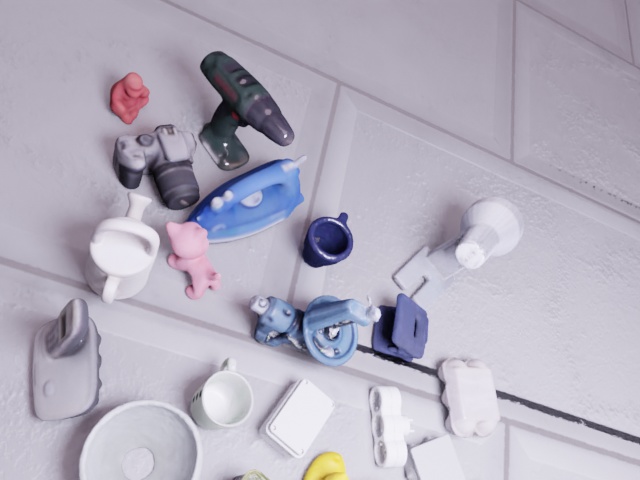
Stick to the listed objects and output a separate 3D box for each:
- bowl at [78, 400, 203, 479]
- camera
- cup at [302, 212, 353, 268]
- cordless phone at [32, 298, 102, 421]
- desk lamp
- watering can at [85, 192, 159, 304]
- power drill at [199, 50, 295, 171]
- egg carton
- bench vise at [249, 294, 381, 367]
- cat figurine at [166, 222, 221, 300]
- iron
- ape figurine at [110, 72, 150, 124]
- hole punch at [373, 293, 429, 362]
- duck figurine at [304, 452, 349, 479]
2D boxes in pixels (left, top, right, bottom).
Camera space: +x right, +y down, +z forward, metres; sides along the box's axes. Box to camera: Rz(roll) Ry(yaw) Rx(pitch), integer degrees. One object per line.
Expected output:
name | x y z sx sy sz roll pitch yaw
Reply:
bowl | -0.259 0.320 0.825 0.168 0.074 0.167 11 62 -21
camera | -0.276 -0.126 1.016 0.143 0.100 0.137 -15 73 -30
cup | 0.010 0.004 1.095 0.092 0.094 0.118 34 56 -7
cordless phone | -0.347 0.165 0.791 0.094 0.184 0.147 -3 68 -27
desk lamp | 0.285 0.026 1.145 0.118 0.213 0.204 49 56 3
watering can | -0.303 0.008 0.882 0.101 0.193 0.173 -4 68 -27
power drill | -0.148 -0.221 1.058 0.076 0.208 0.229 -32 83 -33
egg carton | 0.284 0.301 1.099 0.107 0.069 0.150 6 64 -23
bench vise | -0.008 0.143 0.944 0.208 0.219 0.121 6 64 -23
cat figurine | -0.209 0.024 0.966 0.067 0.117 0.128 -32 82 -33
iron | -0.135 -0.078 1.037 0.259 0.141 0.118 -30 82 -33
ape figurine | -0.349 -0.272 1.056 0.078 0.092 0.076 -22 77 -32
hole punch | 0.165 0.167 1.094 0.101 0.091 0.108 21 59 -15
duck figurine | 0.021 0.392 0.918 0.078 0.086 0.104 24 58 -14
